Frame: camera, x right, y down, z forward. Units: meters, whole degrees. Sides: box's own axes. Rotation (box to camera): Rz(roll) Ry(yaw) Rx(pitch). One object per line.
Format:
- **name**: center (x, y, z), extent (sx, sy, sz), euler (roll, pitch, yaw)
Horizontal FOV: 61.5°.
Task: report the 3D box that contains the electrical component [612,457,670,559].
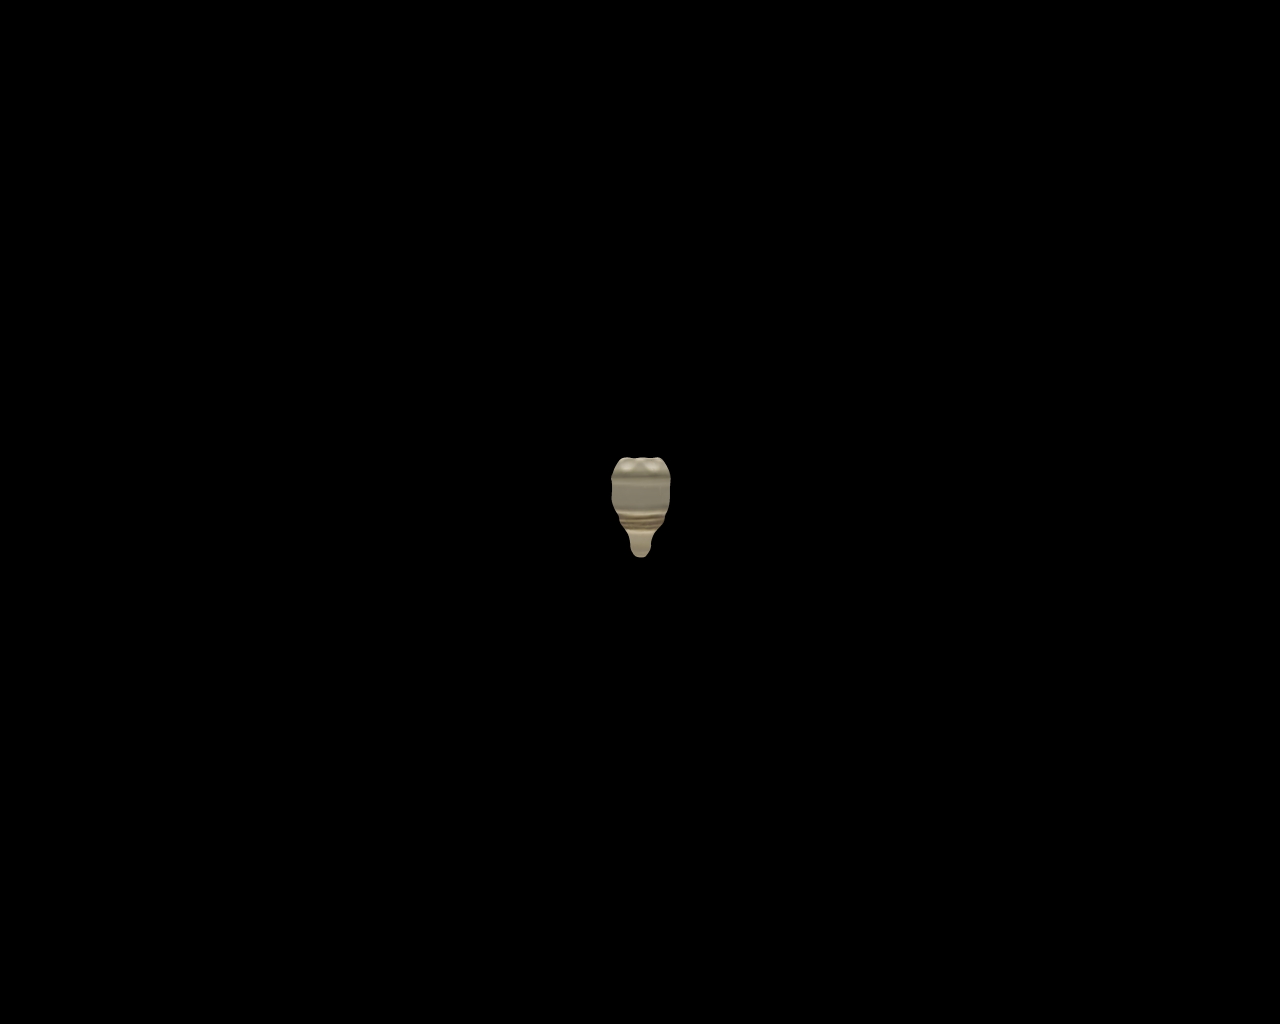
- **electrical component**: center (0.001, -0.003, 0.650), extent (0.035, 0.061, 0.035), euler (0, 2, 0)
